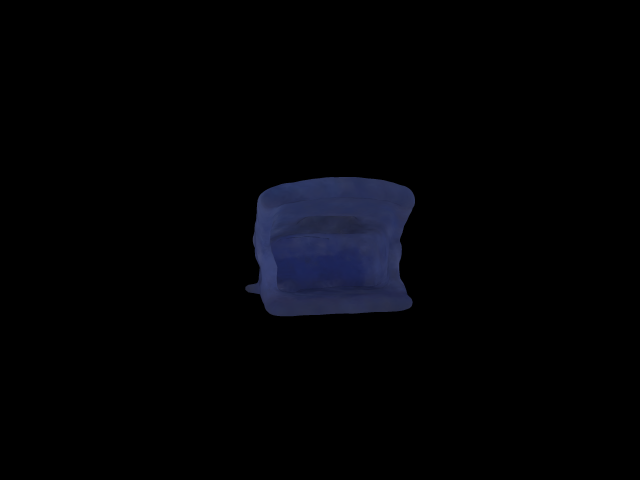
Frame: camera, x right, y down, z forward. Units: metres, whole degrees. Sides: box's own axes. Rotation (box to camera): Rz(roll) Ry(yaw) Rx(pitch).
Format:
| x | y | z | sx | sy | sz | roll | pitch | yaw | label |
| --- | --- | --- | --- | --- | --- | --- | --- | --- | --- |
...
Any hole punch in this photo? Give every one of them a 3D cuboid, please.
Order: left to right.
| x | y | z | sx | sy | sz | roll | pitch | yaw | label |
| --- | --- | --- | --- | --- | --- | --- | --- | --- | --- |
| 0.004 | 0.001 | 0.400 | 0.109 | 0.091 | 0.101 | -1 | 7 | -11 | hole punch |
